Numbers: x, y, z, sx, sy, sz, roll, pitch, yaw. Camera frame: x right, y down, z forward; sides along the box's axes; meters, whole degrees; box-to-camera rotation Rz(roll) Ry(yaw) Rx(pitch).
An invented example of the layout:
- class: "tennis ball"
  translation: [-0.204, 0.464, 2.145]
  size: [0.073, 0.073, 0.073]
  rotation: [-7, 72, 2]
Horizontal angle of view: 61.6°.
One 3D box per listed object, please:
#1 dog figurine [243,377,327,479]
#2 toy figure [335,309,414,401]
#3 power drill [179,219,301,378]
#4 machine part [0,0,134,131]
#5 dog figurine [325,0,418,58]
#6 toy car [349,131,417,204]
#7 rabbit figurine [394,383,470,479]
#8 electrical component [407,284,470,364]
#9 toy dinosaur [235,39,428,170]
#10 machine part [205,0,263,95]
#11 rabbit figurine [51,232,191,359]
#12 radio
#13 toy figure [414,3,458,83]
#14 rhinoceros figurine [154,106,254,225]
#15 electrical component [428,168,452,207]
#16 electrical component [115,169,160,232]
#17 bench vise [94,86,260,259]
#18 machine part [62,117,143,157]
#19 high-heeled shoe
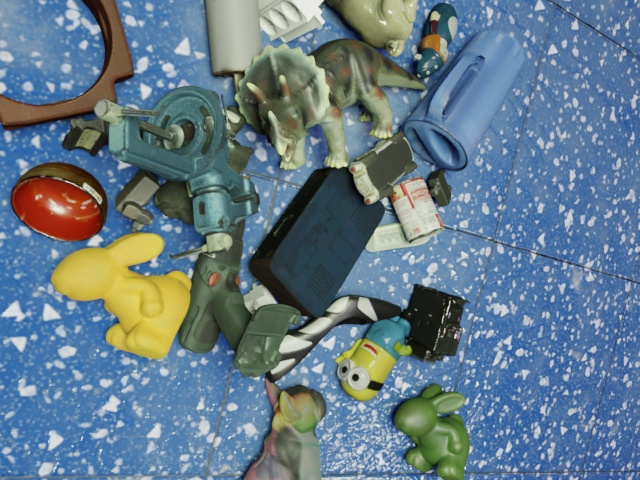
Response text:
- class: "dog figurine"
  translation: [-0.068, 0.342, 0.884]
  size: [0.191, 0.109, 0.219]
  rotation: [-18, 102, -21]
- class: "toy figure"
  translation: [0.106, 0.205, 0.966]
  size: [0.089, 0.082, 0.180]
  rotation: [45, 74, -23]
- class: "power drill"
  translation: [-0.119, 0.076, 0.756]
  size: [0.086, 0.208, 0.232]
  rotation: [14, 104, -48]
- class: "machine part"
  translation: [-0.347, -0.246, 0.654]
  size: [0.201, 0.087, 0.200]
  rotation: [-20, 106, -22]
- class: "dog figurine"
  translation: [0.040, -0.367, 0.815]
  size: [0.190, 0.121, 0.172]
  rotation: [-3, 67, -23]
- class: "toy car"
  translation: [0.104, -0.121, 0.882]
  size: [0.202, 0.056, 0.073]
  rotation: [-42, 109, -50]
- class: "rabbit figurine"
  translation: [0.217, 0.355, 1.023]
  size: [0.170, 0.121, 0.159]
  rotation: [47, 70, -28]
- class: "electrical component"
  translation: [0.205, 0.156, 0.989]
  size: [0.058, 0.115, 0.134]
  rotation: [17, 88, -27]
- class: "toy dinosaur"
  translation: [0.027, -0.230, 0.808]
  size: [0.405, 0.131, 0.191]
  rotation: [-43, 134, -34]
- class: "machine part"
  translation: [-0.124, -0.321, 0.763]
  size: [0.079, 0.079, 0.243]
  rotation: [-9, 103, -26]
- class: "rabbit figurine"
  translation: [-0.265, 0.063, 0.726]
  size: [0.173, 0.122, 0.162]
  rotation: [32, 78, -26]
- class: "radio"
  translation: [-0.002, -0.003, 0.857]
  size: [0.131, 0.073, 0.229]
  rotation: [44, 64, -25]
- class: "toy figure"
  translation: [0.198, -0.338, 0.919]
  size: [0.064, 0.058, 0.154]
  rotation: [29, 62, -25]
- class: "rhinoceros figurine"
  translation: [-0.162, -0.107, 0.785]
  size: [0.112, 0.073, 0.190]
  rotation: [38, 82, -16]
- class: "electrical component"
  translation: [0.222, -0.093, 0.987]
  size: [0.063, 0.021, 0.094]
  rotation: [64, 32, -20]
- class: "electrical component"
  translation: [-0.246, -0.056, 0.732]
  size: [0.078, 0.102, 0.045]
  rotation: [-48, 120, -2]
- class: "bench vise"
  translation: [-0.169, -0.095, 0.644]
  size: [0.240, 0.129, 0.223]
  rotation: [17, 73, -65]
- class: "machine part"
  translation: [-0.268, -0.141, 0.724]
  size: [0.139, 0.084, 0.039]
  rotation: [-7, 72, -35]
- class: "high-heeled shoe"
  translation: [0.023, 0.167, 0.902]
  size: [0.249, 0.086, 0.145]
  rotation: [4, 77, -11]
